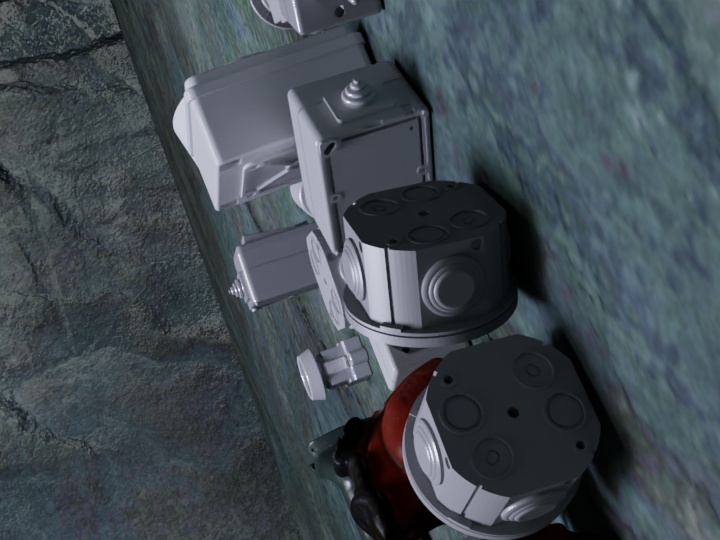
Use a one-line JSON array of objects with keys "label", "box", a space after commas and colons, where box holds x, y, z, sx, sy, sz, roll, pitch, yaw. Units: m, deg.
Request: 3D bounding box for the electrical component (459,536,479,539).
[{"label": "electrical component", "box": [0.072, 0.235, 0.725, 0.053, 0.059, 0.095, 88, 160, -56]}]

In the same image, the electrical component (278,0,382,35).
[{"label": "electrical component", "box": [-0.015, -0.155, 0.544, 0.076, 0.047, 0.065, -124, 18, -56]}]

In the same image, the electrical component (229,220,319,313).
[{"label": "electrical component", "box": [-0.072, -0.004, 0.943, 0.062, 0.096, 0.061, 137, 114, -78]}]

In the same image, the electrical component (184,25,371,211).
[{"label": "electrical component", "box": [-0.047, -0.089, 0.653, 0.108, 0.109, 0.056, 124, 125, -76]}]

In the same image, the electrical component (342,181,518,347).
[{"label": "electrical component", "box": [0.031, -0.003, 0.489, 0.080, 0.080, 0.051, -127, 27, -59]}]

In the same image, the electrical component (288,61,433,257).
[{"label": "electrical component", "box": [0.000, -0.067, 0.579, 0.096, 0.062, 0.061, 82, 165, -44]}]

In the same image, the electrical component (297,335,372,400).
[{"label": "electrical component", "box": [-0.024, 0.089, 0.968, 0.066, 0.055, 0.048, 117, 133, -75]}]

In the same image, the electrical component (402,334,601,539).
[{"label": "electrical component", "box": [0.061, 0.071, 0.463, 0.051, 0.080, 0.080, 101, 149, -59]}]

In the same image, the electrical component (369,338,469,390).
[{"label": "electrical component", "box": [0.028, 0.037, 0.651, 0.076, 0.047, 0.065, 96, 154, -67]}]

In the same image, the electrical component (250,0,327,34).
[{"label": "electrical component", "box": [-0.041, -0.173, 0.650, 0.055, 0.048, 0.066, 6, 114, 70]}]

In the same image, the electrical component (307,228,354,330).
[{"label": "electrical component", "box": [0.000, 0.000, 0.717, 0.080, 0.051, 0.080, 162, 90, -79]}]

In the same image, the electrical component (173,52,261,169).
[{"label": "electrical component", "box": [-0.074, -0.100, 0.780, 0.060, 0.108, 0.108, 61, 166, 18]}]

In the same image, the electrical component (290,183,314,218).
[{"label": "electrical component", "box": [-0.032, -0.063, 0.801, 0.078, 0.040, 0.040, -137, 31, -69]}]
